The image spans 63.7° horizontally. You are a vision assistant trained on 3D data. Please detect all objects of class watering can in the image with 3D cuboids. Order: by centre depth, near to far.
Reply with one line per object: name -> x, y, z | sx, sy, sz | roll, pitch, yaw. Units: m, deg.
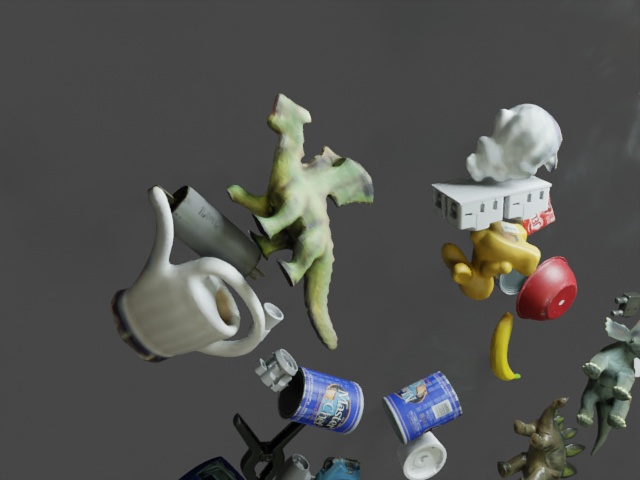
watering can -> -0.232, 0.080, 0.817 | 0.223, 0.106, 0.341 | -22, 123, 13

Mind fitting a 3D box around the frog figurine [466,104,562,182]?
frog figurine -> 0.345, -0.173, 0.938 | 0.159, 0.122, 0.138 | -11, 82, -4

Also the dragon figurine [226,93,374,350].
dragon figurine -> 0.003, -0.043, 0.859 | 0.245, 0.122, 0.405 | -36, 110, -22
